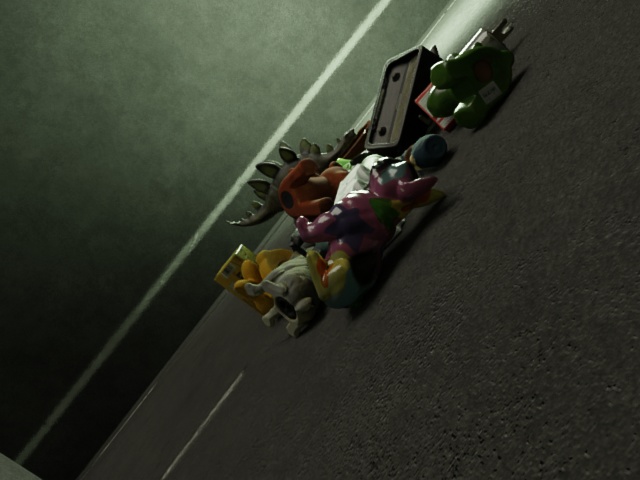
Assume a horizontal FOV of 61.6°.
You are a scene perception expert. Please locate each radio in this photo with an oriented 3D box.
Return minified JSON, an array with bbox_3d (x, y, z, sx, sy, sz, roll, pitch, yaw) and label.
[{"bbox_3d":[0.181,-0.294,1.178,0.131,0.073,0.229,4,76,58],"label":"radio"}]

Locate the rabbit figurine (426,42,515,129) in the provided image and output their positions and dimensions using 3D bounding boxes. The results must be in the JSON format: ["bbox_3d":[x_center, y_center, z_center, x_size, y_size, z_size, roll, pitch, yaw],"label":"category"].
[{"bbox_3d":[0.248,-0.276,0.941,0.159,0.121,0.170,-47,10,-11],"label":"rabbit figurine"}]

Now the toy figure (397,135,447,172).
[{"bbox_3d":[0.184,-0.154,0.981,0.154,0.064,0.057,167,103,-83],"label":"toy figure"}]

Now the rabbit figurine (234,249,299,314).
[{"bbox_3d":[-0.106,0.108,1.189,0.173,0.162,0.122,112,173,-45],"label":"rabbit figurine"}]

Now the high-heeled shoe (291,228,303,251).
[{"bbox_3d":[-0.036,-0.011,1.578,0.248,0.086,0.145,17,-100,-81],"label":"high-heeled shoe"}]

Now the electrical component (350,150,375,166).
[{"bbox_3d":[0.115,-0.209,1.324,0.063,0.021,0.094,-36,8,-31],"label":"electrical component"}]

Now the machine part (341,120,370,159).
[{"bbox_3d":[0.120,-0.258,1.632,0.201,0.087,0.201,-51,8,14],"label":"machine part"}]

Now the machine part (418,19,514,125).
[{"bbox_3d":[0.293,-0.329,1.076,0.243,0.079,0.079,-50,9,19],"label":"machine part"}]

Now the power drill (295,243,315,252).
[{"bbox_3d":[-0.003,-0.004,1.255,0.207,0.086,0.232,-54,7,11],"label":"power drill"}]

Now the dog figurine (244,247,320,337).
[{"bbox_3d":[-0.021,0.075,1.019,0.173,0.121,0.190,13,41,46],"label":"dog figurine"}]

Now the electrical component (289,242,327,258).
[{"bbox_3d":[0.004,0.027,0.970,0.048,0.119,0.075,-53,6,-5],"label":"electrical component"}]

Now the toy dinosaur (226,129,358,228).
[{"bbox_3d":[-0.076,-0.133,1.375,0.471,0.198,0.105,-42,4,33],"label":"toy dinosaur"}]

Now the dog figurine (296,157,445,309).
[{"bbox_3d":[0.084,-0.015,0.789,0.219,0.191,0.108,-24,-22,16],"label":"dog figurine"}]

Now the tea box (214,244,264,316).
[{"bbox_3d":[-0.163,0.104,1.337,0.098,0.169,0.068,-47,11,21],"label":"tea box"}]

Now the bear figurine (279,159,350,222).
[{"bbox_3d":[0.017,-0.107,1.090,0.196,0.120,0.132,-20,-2,-38],"label":"bear figurine"}]
